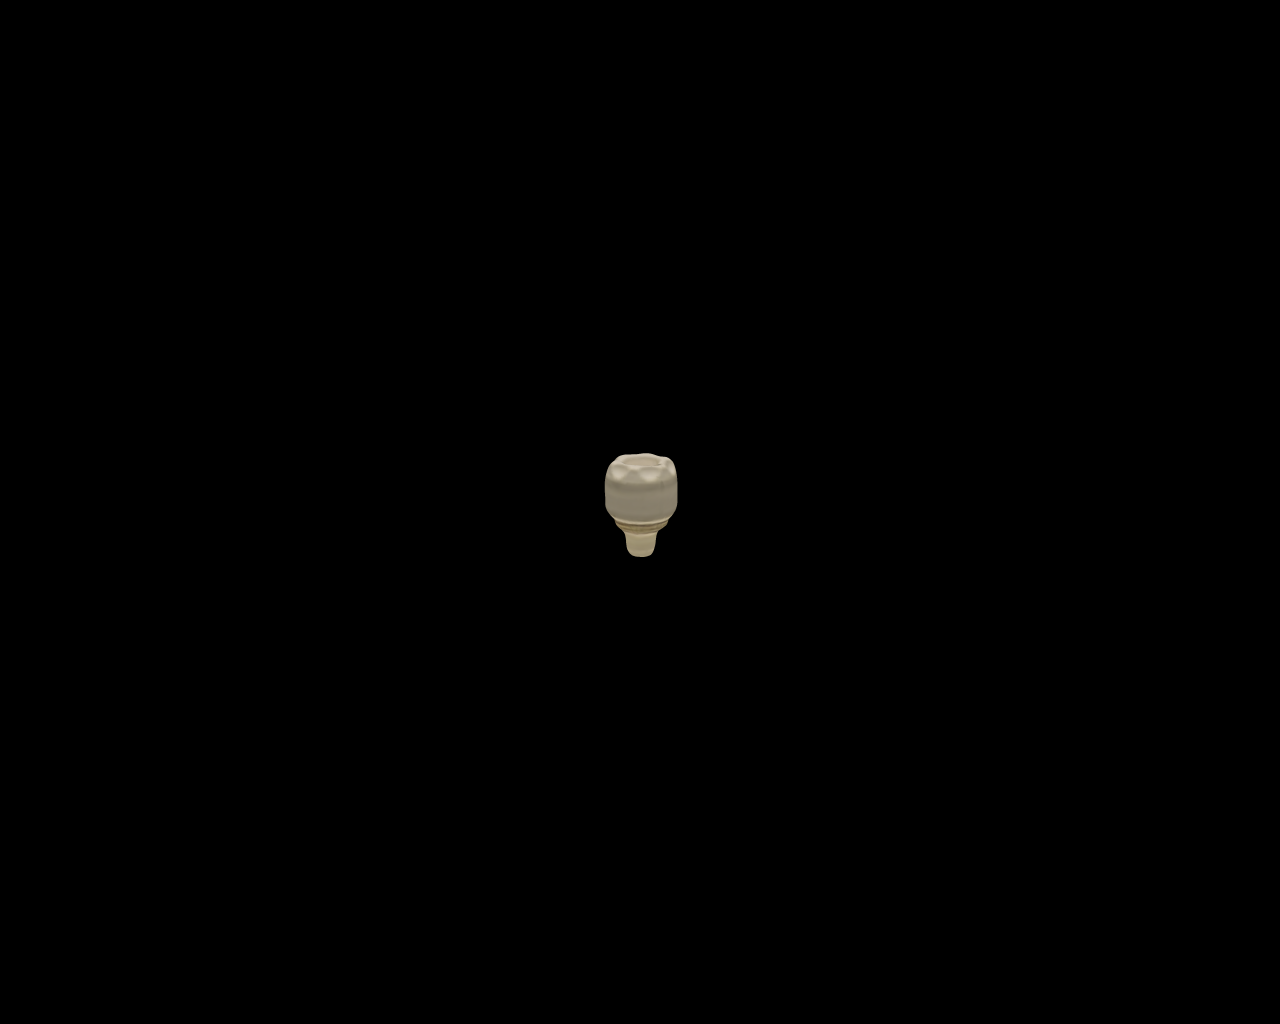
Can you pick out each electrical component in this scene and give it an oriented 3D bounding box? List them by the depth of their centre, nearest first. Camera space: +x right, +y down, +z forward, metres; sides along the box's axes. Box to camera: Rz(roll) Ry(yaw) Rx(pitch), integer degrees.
[{"bbox_3d":[0.001,-0.003,0.650,0.043,0.062,0.043,0,17,0],"label":"electrical component"}]
